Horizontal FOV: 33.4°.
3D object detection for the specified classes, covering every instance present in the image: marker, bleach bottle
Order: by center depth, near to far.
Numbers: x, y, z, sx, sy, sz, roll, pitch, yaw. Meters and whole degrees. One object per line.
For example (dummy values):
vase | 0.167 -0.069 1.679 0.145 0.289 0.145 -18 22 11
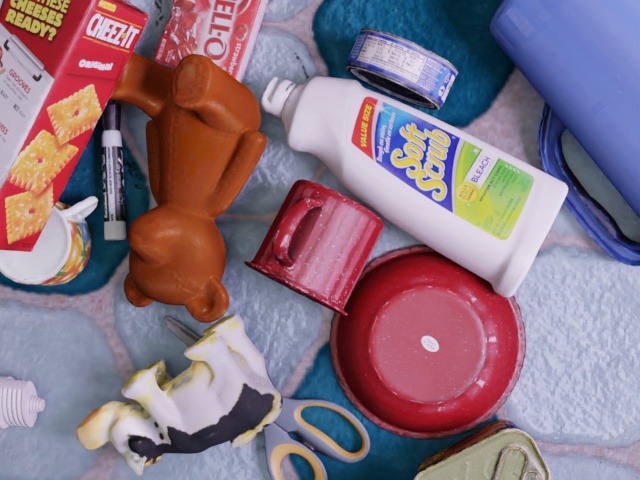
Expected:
bleach bottle | 0.064 -0.057 0.853 0.251 0.068 0.102 28 65 8
marker | -0.176 -0.060 0.908 0.020 0.020 0.121 -4 87 6

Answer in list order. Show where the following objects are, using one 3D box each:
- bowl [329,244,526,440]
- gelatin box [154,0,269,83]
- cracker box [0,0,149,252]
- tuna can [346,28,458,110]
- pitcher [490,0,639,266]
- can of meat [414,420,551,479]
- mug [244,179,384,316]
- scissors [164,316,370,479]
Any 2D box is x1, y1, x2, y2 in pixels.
bowl | 0.086 0.083 0.856 0.162 0.055 0.162 0 88 6
gelatin box | -0.091 -0.179 0.898 0.073 0.030 0.089 18 90 6
cracker box | -0.249 -0.122 0.834 0.164 0.072 0.214 36 103 26
tuna can | 0.065 -0.136 0.852 0.086 0.086 0.034 24 91 6
pitcher | 0.239 -0.105 0.820 0.149 0.145 0.243 -39 80 -9
can of meat | 0.123 0.184 0.833 0.102 0.084 0.057 -28 85 4
mug | -0.006 0.001 0.842 0.093 0.117 0.081 25 85 26
scissors | -0.057 0.147 0.888 0.202 0.016 0.096 24 90 7
